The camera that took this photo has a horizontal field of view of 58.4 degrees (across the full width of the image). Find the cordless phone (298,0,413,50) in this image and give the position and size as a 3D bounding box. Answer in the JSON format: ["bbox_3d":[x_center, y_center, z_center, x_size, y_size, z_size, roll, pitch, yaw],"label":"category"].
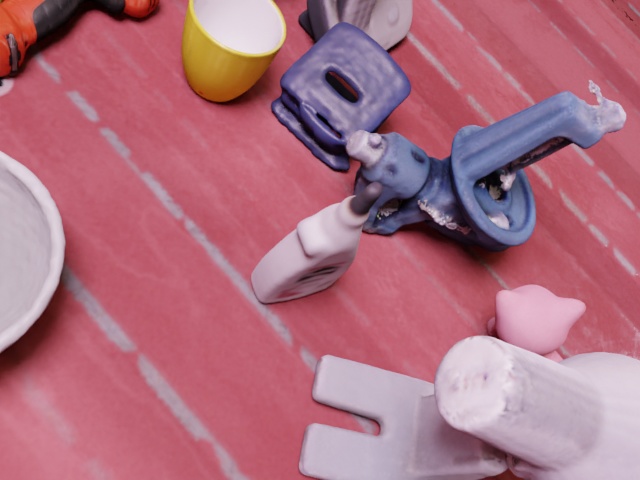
[{"bbox_3d":[0.067,-0.284,0.607,0.094,0.184,0.148,47,56,4],"label":"cordless phone"}]

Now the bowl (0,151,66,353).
[{"bbox_3d":[-0.258,0.017,0.377,0.168,0.074,0.167,10,62,-19],"label":"bowl"}]

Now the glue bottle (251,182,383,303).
[{"bbox_3d":[0.004,0.002,0.444,0.078,0.173,0.037,-16,72,-29],"label":"glue bottle"}]

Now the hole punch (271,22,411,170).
[{"bbox_3d":[0.022,-0.144,0.573,0.108,0.091,0.101,43,56,1],"label":"hole punch"}]

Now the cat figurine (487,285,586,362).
[{"bbox_3d":[0.199,0.094,0.519,0.067,0.117,0.128,-37,84,-33],"label":"cat figurine"}]

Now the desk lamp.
[{"bbox_3d":[0.118,0.134,0.405,0.203,0.213,0.118,18,59,-15],"label":"desk lamp"}]

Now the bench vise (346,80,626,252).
[{"bbox_3d":[0.136,-0.058,0.505,0.208,0.219,0.121,-2,66,-25],"label":"bench vise"}]
